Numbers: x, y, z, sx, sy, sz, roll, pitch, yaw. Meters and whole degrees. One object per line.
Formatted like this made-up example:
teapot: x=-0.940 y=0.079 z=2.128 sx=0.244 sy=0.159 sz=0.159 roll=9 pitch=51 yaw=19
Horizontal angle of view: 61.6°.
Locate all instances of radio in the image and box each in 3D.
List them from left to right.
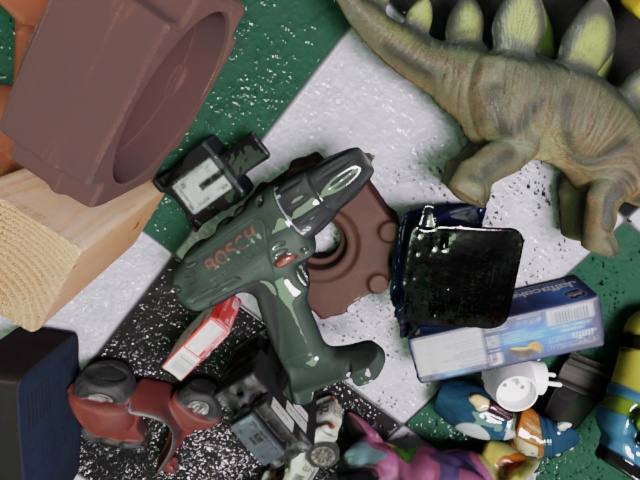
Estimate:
radio: x=-0.345 y=0.223 z=0.631 sx=0.073 sy=0.131 sz=0.229 roll=9 pitch=110 yaw=1

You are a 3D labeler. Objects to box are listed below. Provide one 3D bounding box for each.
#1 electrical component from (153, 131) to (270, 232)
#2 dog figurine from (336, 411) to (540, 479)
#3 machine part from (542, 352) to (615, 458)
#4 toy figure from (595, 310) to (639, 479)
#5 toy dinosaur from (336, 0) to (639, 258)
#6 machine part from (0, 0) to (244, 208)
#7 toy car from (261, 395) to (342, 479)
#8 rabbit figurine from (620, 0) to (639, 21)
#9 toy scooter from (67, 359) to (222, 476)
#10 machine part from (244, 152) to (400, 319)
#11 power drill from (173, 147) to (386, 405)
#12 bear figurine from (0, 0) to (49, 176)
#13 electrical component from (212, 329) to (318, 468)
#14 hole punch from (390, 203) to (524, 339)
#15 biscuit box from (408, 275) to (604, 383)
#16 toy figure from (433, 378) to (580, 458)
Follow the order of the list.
electrical component: x=-0.105 y=-0.071 z=0.559 sx=0.119 sy=0.048 sz=0.074 roll=-37 pitch=104 yaw=14
dog figurine: x=0.127 y=0.278 z=0.644 sx=0.219 sy=0.191 sz=0.108 roll=22 pitch=117 yaw=32
machine part: x=0.293 y=0.197 z=0.635 sx=0.084 sy=0.039 sz=0.138 roll=22 pitch=107 yaw=-10
toy figure: x=0.349 y=0.160 z=0.571 sx=0.089 sy=0.082 sz=0.180 roll=30 pitch=86 yaw=-15
toy dinosaur: x=0.187 y=-0.123 z=0.500 sx=0.471 sy=0.105 sz=0.198 roll=21 pitch=102 yaw=-14
machine part: x=-0.159 y=-0.140 z=0.458 sx=0.087 sy=0.201 sz=0.201 roll=32 pitch=108 yaw=-5
toy car: x=-0.029 y=0.278 z=0.661 sx=0.056 sy=0.073 sz=0.201 roll=26 pitch=109 yaw=-6
rabbit figurine: x=0.343 y=-0.250 z=0.436 sx=0.173 sy=0.122 sz=0.162 roll=12 pitch=142 yaw=-25
toy scooter: x=-0.215 y=0.224 z=0.656 sx=0.184 sy=0.075 sz=0.135 roll=11 pitch=111 yaw=-5
machine part: x=-0.001 y=-0.002 z=0.574 sx=0.179 sy=0.056 sz=0.179 roll=1 pitch=109 yaw=4
power drill: x=-0.014 y=0.047 z=0.520 sx=0.232 sy=0.086 sz=0.207 roll=-25 pitch=108 yaw=15
bear figurine: x=-0.279 y=-0.156 z=0.508 sx=0.132 sy=0.120 sz=0.196 roll=37 pitch=112 yaw=-5
electrical component: x=-0.057 y=0.179 z=0.598 sx=0.058 sy=0.134 sz=0.114 roll=-35 pitch=101 yaw=13
hole punch: x=0.129 y=0.022 z=0.548 sx=0.116 sy=0.092 sz=0.142 roll=3 pitch=114 yaw=-6
biscuit box: x=0.198 y=0.097 z=0.592 sx=0.203 sy=0.063 sz=0.059 roll=-14 pitch=107 yaw=8
toy figure: x=0.209 y=0.206 z=0.610 sx=0.155 sy=0.064 sz=0.057 roll=18 pitch=90 yaw=23
